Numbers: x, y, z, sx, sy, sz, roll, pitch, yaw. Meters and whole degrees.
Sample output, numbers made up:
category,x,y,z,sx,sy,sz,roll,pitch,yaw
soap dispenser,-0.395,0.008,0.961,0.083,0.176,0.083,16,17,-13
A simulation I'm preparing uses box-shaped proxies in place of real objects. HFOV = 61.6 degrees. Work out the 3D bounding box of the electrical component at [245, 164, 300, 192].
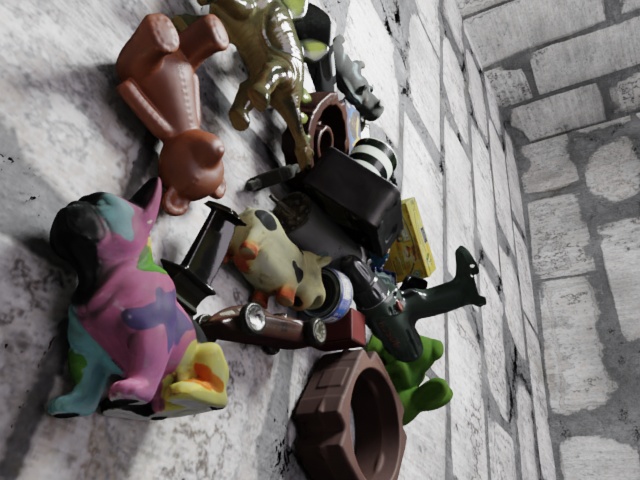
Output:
category,x,y,z,sx,sy,sz,roll,pitch,yaw
electrical component,-0.070,-0.093,0.801,0.094,0.063,0.021,-35,109,-59

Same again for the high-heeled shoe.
category,x,y,z,sx,sy,sz,roll,pitch,yaw
high-heeled shoe,-0.016,-0.337,1.021,0.145,0.086,0.249,87,-5,-52

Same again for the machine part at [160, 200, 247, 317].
category,x,y,z,sx,sy,sz,roll,pitch,yaw
machine part,-0.137,0.019,0.623,0.084,0.039,0.139,54,53,-47

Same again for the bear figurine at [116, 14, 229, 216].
category,x,y,z,sx,sy,sz,roll,pitch,yaw
bear figurine,-0.152,-0.137,0.615,0.120,0.132,0.195,-26,95,-52

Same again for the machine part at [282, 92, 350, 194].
category,x,y,z,sx,sy,sz,roll,pitch,yaw
machine part,-0.006,-0.161,0.904,0.179,0.056,0.179,9,90,-67

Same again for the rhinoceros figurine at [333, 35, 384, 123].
category,x,y,z,sx,sy,sz,roll,pitch,yaw
rhinoceros figurine,0.064,-0.324,1.092,0.190,0.073,0.112,45,22,-29

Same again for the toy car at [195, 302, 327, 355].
category,x,y,z,sx,sy,sz,roll,pitch,yaw
toy car,-0.072,0.110,0.680,0.202,0.089,0.053,26,56,-53

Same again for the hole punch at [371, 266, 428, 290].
category,x,y,z,sx,sy,sz,roll,pitch,yaw
hole punch,0.146,0.116,1.088,0.142,0.092,0.115,21,90,-59

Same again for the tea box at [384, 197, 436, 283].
category,x,y,z,sx,sy,sz,roll,pitch,yaw
tea box,0.178,0.002,1.164,0.068,0.098,0.169,-33,108,-59

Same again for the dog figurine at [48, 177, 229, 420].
category,x,y,z,sx,sy,sz,roll,pitch,yaw
dog figurine,-0.170,0.054,0.517,0.191,0.109,0.219,28,51,-53

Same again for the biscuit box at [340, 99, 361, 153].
category,x,y,z,sx,sy,sz,roll,pitch,yaw
biscuit box,0.044,-0.167,1.041,0.062,0.059,0.202,28,54,-54

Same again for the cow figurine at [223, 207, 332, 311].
category,x,y,z,sx,sy,sz,roll,pitch,yaw
cow figurine,-0.056,0.032,0.757,0.194,0.086,0.127,52,43,-35

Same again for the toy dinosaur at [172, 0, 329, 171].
category,x,y,z,sx,sy,sz,roll,pitch,yaw
toy dinosaur,-0.105,-0.319,0.757,0.198,0.105,0.470,-36,105,-45

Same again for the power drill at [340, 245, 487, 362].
category,x,y,z,sx,sy,sz,roll,pitch,yaw
power drill,0.162,0.086,0.891,0.231,0.207,0.086,66,-5,-25

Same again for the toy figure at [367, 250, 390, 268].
category,x,y,z,sx,sy,sz,roll,pitch,yaw
toy figure,0.110,-0.016,1.099,0.064,0.058,0.154,-18,96,-22

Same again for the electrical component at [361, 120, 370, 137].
category,x,y,z,sx,sy,sz,roll,pitch,yaw
electrical component,0.075,-0.218,1.142,0.078,0.045,0.102,7,65,-29

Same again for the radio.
category,x,y,z,sx,sy,sz,roll,pitch,yaw
radio,0.061,-0.050,0.855,0.073,0.131,0.229,-55,164,-5

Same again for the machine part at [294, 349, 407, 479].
category,x,y,z,sx,sy,sz,roll,pitch,yaw
machine part,0.051,0.286,0.823,0.201,0.087,0.201,62,31,-20

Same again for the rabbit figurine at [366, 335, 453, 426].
category,x,y,z,sx,sy,sz,roll,pitch,yaw
rabbit figurine,0.165,0.264,0.996,0.121,0.159,0.170,44,56,-59

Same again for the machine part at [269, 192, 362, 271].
category,x,y,z,sx,sy,sz,roll,pitch,yaw
machine part,-0.002,-0.003,0.867,0.243,0.079,0.079,43,43,-45
